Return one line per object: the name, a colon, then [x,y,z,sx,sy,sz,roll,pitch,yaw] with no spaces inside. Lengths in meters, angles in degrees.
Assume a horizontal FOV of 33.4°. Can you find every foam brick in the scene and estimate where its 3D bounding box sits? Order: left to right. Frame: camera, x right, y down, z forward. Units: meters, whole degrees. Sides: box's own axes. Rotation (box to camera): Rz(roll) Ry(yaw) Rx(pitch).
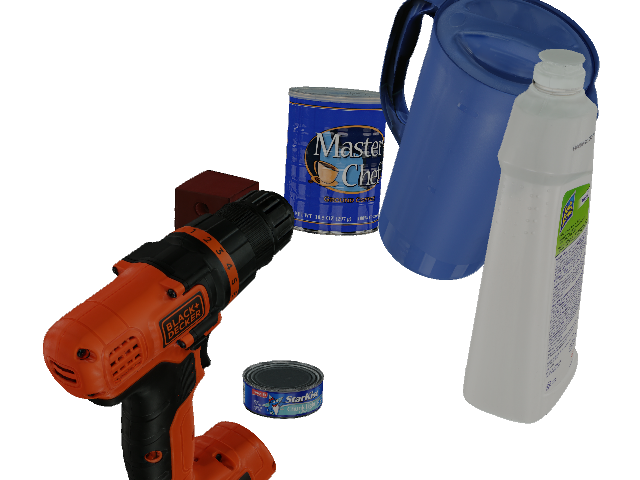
foam brick: [-0.086,-0.012,0.888,0.053,0.078,0.051,12,23,25]

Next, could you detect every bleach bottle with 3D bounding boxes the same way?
bleach bottle: [0.146,-0.005,0.710,0.068,0.251,0.102,16,33,24]

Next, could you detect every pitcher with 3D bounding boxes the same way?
pitcher: [0.120,-0.086,0.905,0.145,0.149,0.243,6,-42,-11]

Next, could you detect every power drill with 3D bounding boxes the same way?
power drill: [-0.073,0.079,0.635,0.057,0.188,0.184,18,39,34]

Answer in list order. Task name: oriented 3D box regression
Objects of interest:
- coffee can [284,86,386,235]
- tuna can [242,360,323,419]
coffee can: [0.015,-0.084,1.103,0.103,0.140,0.103,4,12,-1]
tuna can: [-0.040,0.157,1.123,0.086,0.034,0.086,1,14,-1]
